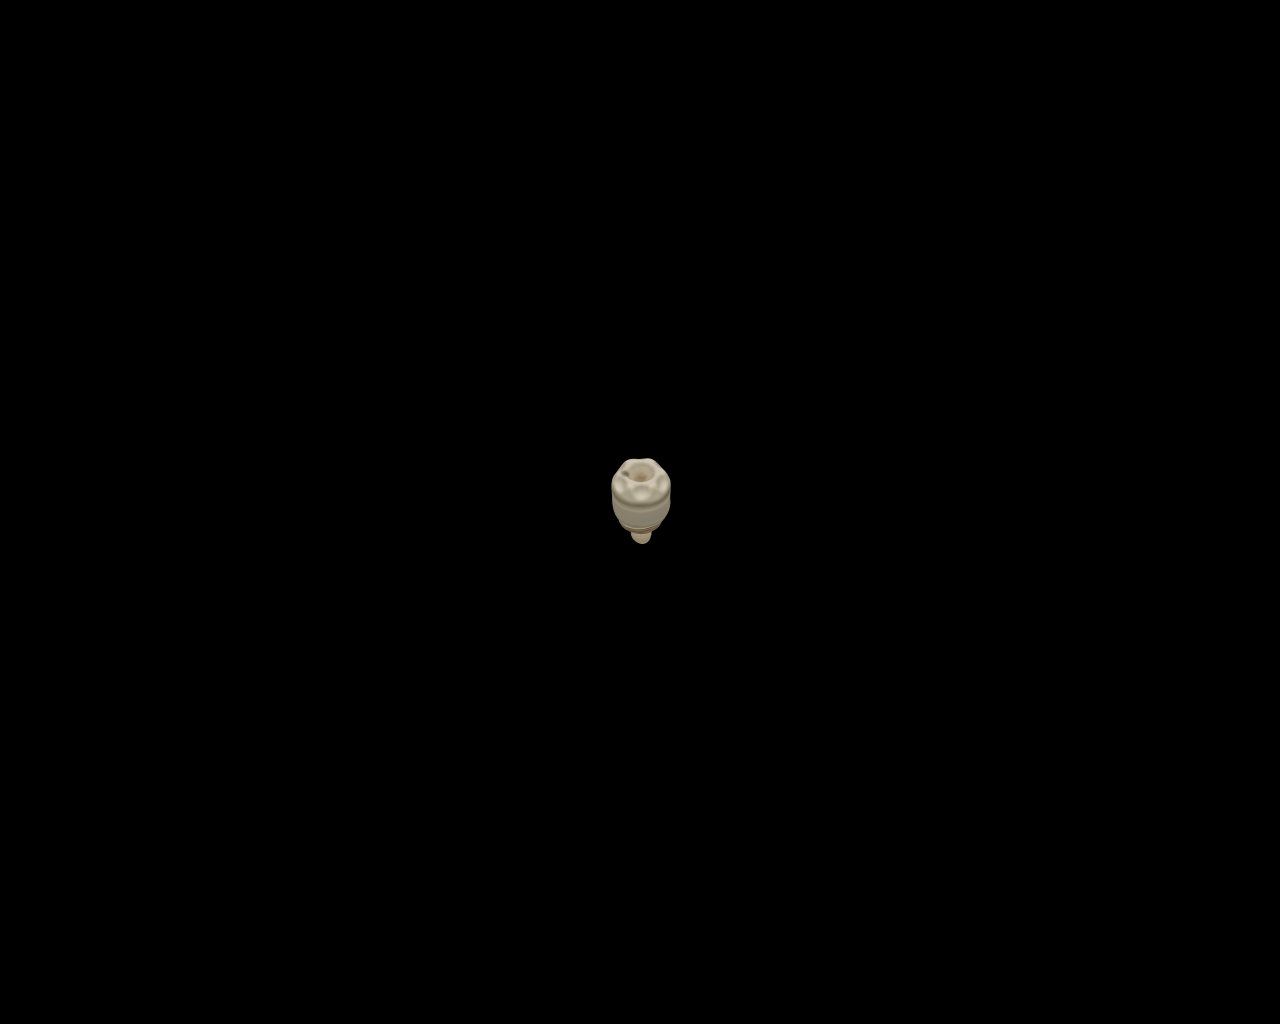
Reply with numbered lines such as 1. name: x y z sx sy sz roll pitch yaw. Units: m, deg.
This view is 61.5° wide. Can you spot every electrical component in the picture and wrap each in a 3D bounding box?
1. electrical component: 0.001 -0.003 0.650 0.035 0.035 0.061 0 -44 0
